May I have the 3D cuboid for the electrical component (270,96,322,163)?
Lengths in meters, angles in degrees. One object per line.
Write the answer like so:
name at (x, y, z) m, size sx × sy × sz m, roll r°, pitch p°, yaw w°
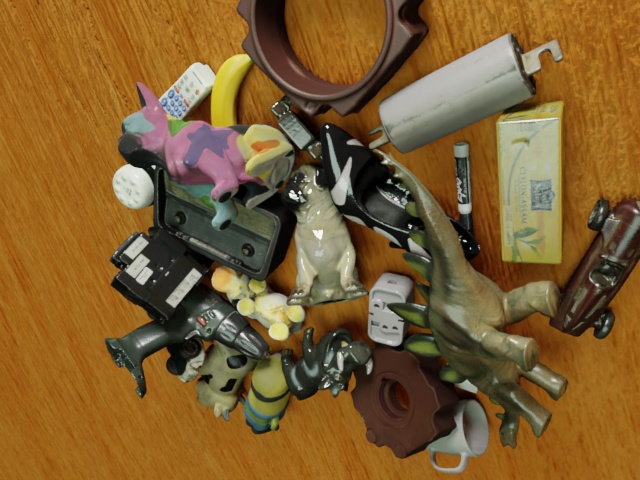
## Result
electrical component at (-0.021, -0.153, 0.737) m, size 0.045 × 0.078 × 0.102 m, roll -42°, pitch 86°, yaw 13°

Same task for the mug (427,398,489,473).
mug at (0.197, 0.306, 0.838) m, size 0.080 × 0.109 × 0.107 m, roll 34°, pitch 144°, yaw -32°

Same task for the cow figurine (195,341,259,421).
cow figurine at (-0.176, 0.251, 1.008) m, size 0.127 × 0.085 × 0.195 m, roll 45°, pitch 124°, yaw 8°

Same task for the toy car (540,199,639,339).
toy car at (0.347, 0.043, 0.662) m, size 0.089 × 0.053 × 0.202 m, roll 24°, pitch 121°, yaw 11°

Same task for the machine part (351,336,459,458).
machine part at (0.124, 0.238, 0.822) m, size 0.179 × 0.056 × 0.179 m, roll 0°, pitch 90°, yaw 47°

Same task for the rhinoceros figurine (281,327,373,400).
rhinoceros figurine at (0.007, 0.199, 0.862) m, size 0.073 × 0.112 × 0.190 m, roll 19°, pitch 140°, yaw -31°

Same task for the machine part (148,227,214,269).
machine part at (-0.246, 0.015, 0.952) m, size 0.139 × 0.039 × 0.084 m, roll 8°, pitch 112°, yaw 25°

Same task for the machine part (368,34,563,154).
machine part at (0.159, -0.169, 0.636) m, size 0.243 × 0.079 × 0.079 m, roll -22°, pitch 102°, yaw 33°

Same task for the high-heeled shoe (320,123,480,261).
high-heeled shoe at (0.104, -0.055, 0.698) m, size 0.145 × 0.086 × 0.248 m, roll 1°, pitch 137°, yaw 48°

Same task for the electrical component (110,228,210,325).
electrical component at (-0.261, 0.050, 0.854) m, size 0.134 × 0.115 × 0.058 m, roll 43°, pitch 146°, yaw -9°

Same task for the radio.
radio at (-0.156, -0.036, 0.859) m, size 0.230 × 0.073 × 0.131 m, roll 25°, pitch 122°, yaw 15°

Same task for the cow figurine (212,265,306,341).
cow figurine at (-0.101, 0.100, 0.899) m, size 0.167 × 0.098 × 0.068 m, roll 35°, pitch 84°, yaw 10°

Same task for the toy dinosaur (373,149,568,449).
toy dinosaur at (0.184, 0.097, 0.664) m, size 0.199 × 0.105 × 0.470 m, roll 9°, pitch 130°, yaw 42°

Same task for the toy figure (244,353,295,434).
toy figure at (-0.093, 0.286, 0.977) m, size 0.082 × 0.089 × 0.180 m, roll 25°, pitch 120°, yaw 4°

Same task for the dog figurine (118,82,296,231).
dog figurine at (-0.166, -0.136, 0.751) m, size 0.219 × 0.191 × 0.108 m, roll 46°, pitch 158°, yaw 13°

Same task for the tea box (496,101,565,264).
tea box at (0.249, -0.067, 0.628) m, size 0.068 × 0.098 × 0.169 m, roll 0°, pitch 115°, yaw 27°

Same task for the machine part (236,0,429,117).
machine part at (0.013, -0.268, 0.655) m, size 0.201 × 0.087 × 0.201 m, roll 46°, pitch 125°, yaw 1°

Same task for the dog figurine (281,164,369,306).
dog figurine at (0.002, -0.003, 0.802) m, size 0.121 × 0.172 × 0.190 m, roll -5°, pitch 75°, yaw -9°

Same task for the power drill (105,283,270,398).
power drill at (-0.226, 0.162, 0.883) m, size 0.232 × 0.207 × 0.086 m, roll 42°, pitch 152°, yaw 20°

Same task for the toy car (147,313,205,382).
toy car at (-0.261, 0.161, 0.978) m, size 0.073 × 0.056 × 0.202 m, roll -50°, pitch 58°, yaw 36°
